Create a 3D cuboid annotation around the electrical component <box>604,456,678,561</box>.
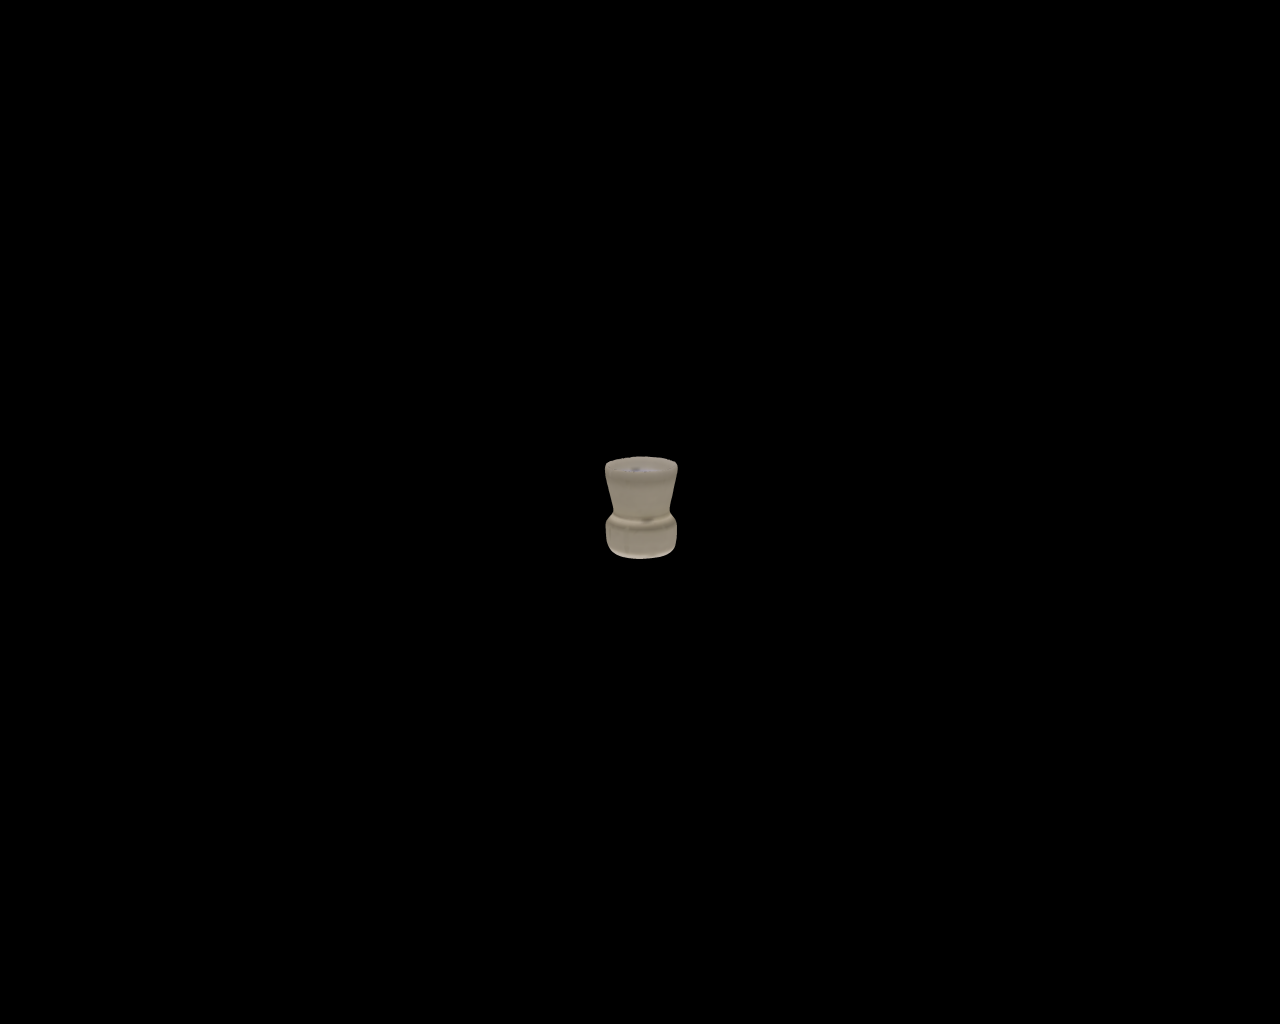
[{"bbox_3d":[0.001,-0.003,0.650,0.045,0.055,0.045,0,15,0],"label":"electrical component"}]
